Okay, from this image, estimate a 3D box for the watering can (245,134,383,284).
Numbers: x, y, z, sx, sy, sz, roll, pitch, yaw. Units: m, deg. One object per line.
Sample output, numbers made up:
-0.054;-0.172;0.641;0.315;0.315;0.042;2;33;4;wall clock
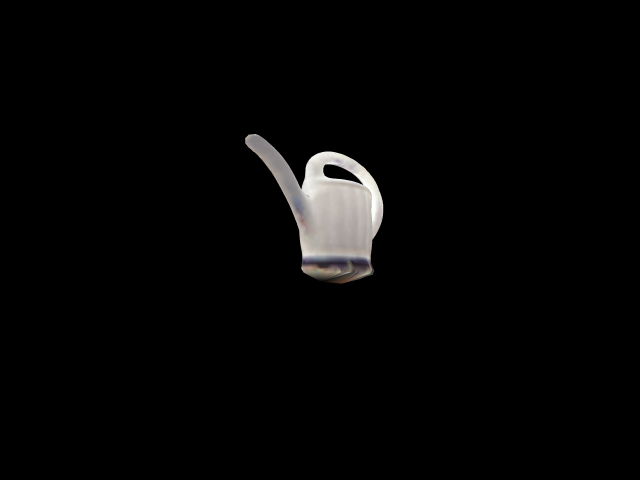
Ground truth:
0.003;-0.043;0.850;0.103;0.226;0.347;-8;-11;39;watering can
